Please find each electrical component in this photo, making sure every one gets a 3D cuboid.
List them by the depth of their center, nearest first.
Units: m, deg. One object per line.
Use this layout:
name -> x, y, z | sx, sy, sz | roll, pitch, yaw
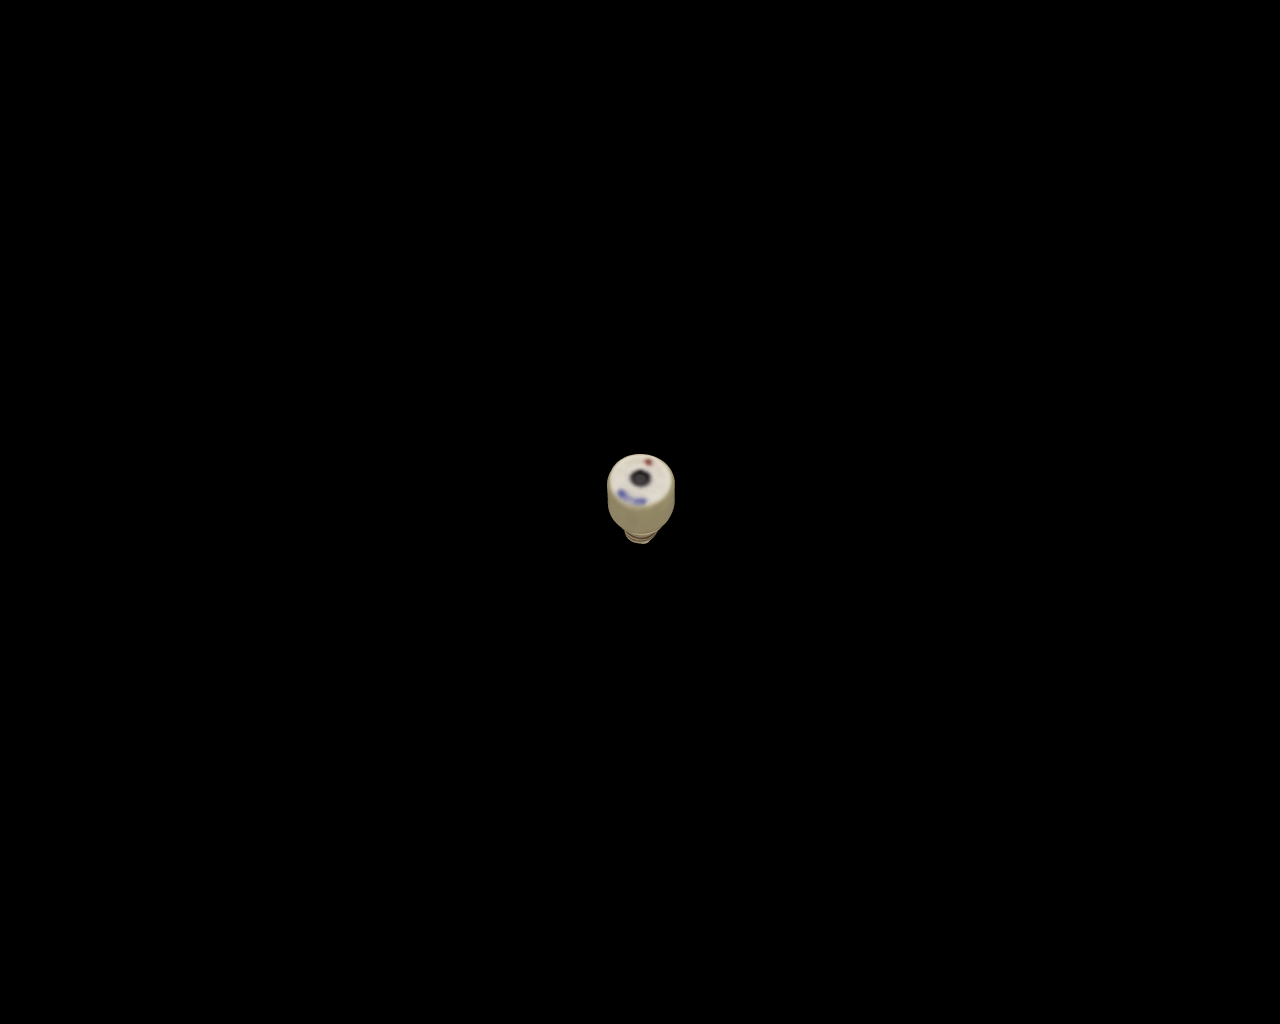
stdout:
electrical component -> 0.001, -0.003, 0.650 | 0.040, 0.040, 0.078 | 0, -31, 0
